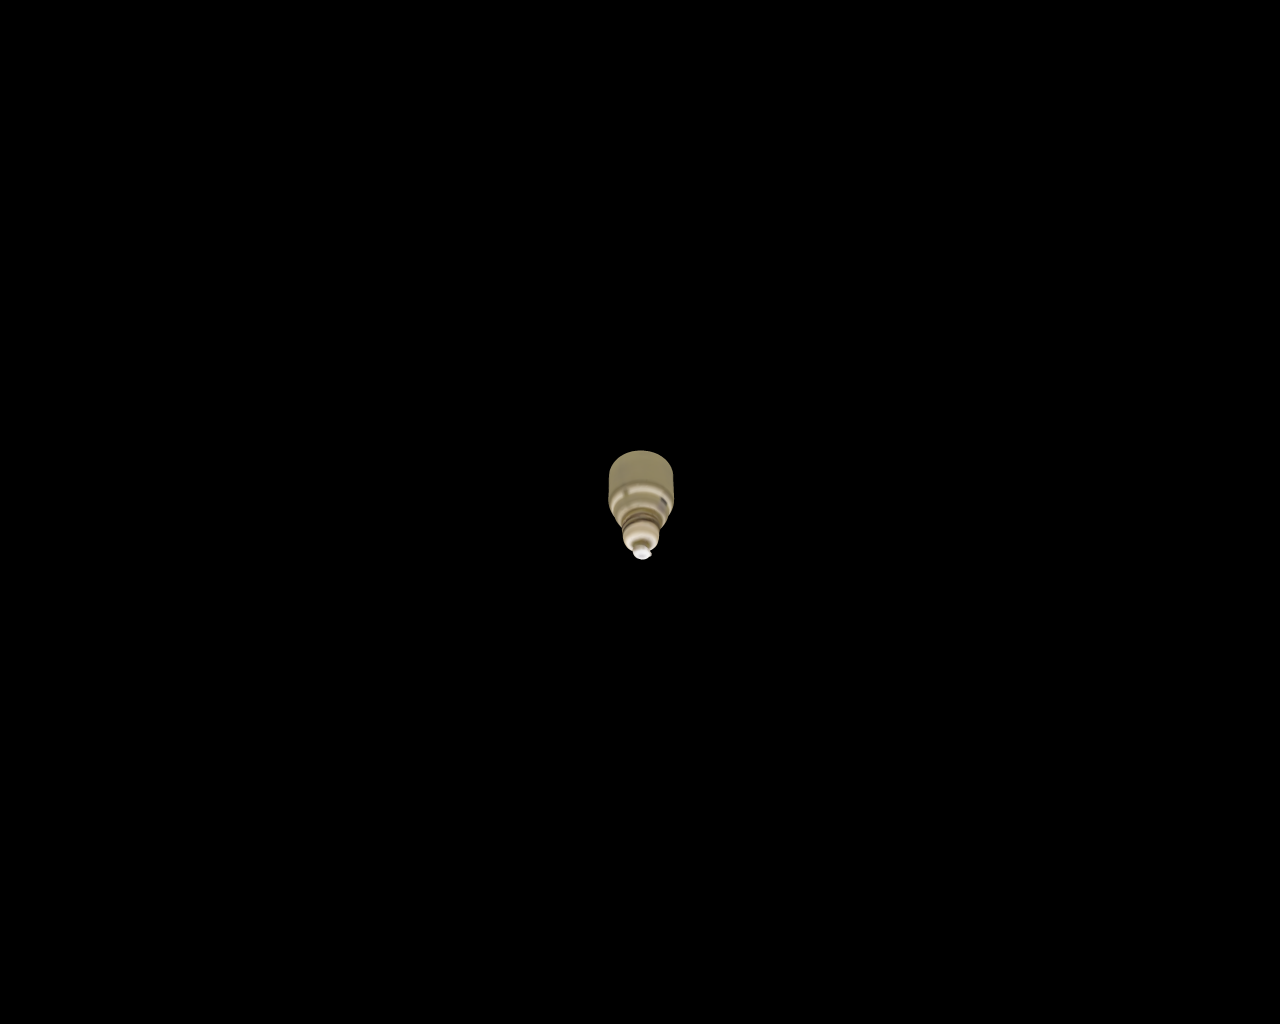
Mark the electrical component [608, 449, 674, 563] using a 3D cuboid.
[{"bbox_3d":[0.001,-0.003,0.650,0.040,0.078,0.040,0,-43,0],"label":"electrical component"}]
